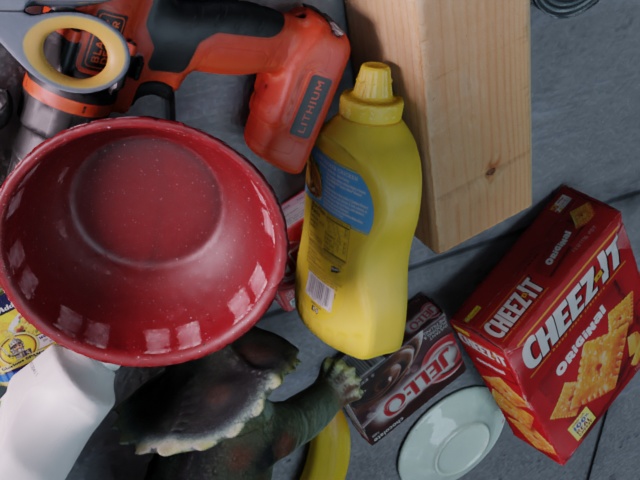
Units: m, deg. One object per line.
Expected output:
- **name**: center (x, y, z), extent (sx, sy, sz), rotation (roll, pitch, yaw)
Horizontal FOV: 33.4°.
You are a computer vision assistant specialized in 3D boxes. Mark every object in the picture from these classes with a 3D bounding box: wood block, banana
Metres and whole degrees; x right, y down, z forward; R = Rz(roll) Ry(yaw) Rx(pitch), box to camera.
- **wood block**: center (0.084, -0.105, 0.730), extent (0.090, 0.090, 0.206), rotation (-27, 134, -18)
- **banana**: center (-0.016, 0.228, 0.951), extent (0.069, 0.037, 0.198), rotation (16, 112, -43)

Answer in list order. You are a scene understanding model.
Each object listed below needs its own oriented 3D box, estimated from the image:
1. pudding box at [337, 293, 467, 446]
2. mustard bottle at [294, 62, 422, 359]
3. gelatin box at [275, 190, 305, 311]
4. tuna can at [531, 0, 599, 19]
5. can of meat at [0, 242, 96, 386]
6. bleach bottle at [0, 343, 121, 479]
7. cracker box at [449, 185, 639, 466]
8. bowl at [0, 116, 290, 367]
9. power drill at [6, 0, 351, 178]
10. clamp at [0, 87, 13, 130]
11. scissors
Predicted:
- **pudding box**: center (0.067, 0.112, 0.919), extent (0.113, 0.039, 0.090), rotation (-36, 135, -9)
- **mustard bottle**: center (0.026, -0.024, 0.709), extent (0.058, 0.096, 0.192), rotation (-10, 120, -29)
- **gelatin box**: center (-0.005, 0.001, 0.790), extent (0.089, 0.030, 0.073), rotation (-33, 135, -11)
- **tuna can**: center (0.175, -0.204, 0.760), extent (0.086, 0.034, 0.086), rotation (-19, 132, -22)
- **can of meat**: center (-0.179, 0.034, 0.674), extent (0.102, 0.057, 0.084), rotation (-26, 135, -17)
- **bleach bottle**: center (-0.198, 0.154, 0.627), extent (0.068, 0.103, 0.251), rotation (42, 83, -26)
- **cracker box**: center (0.220, 0.083, 0.963), extent (0.164, 0.072, 0.213), rotation (-48, 138, -14)
- **bowl**: center (-0.099, -0.007, 0.602), extent (0.162, 0.055, 0.162), rotation (-2, 122, -3)
- **power drill**: center (-0.084, -0.090, 0.645), extent (0.187, 0.057, 0.185), rotation (6, 118, -38)
- **clamp**: center (-0.246, -0.032, 0.589), extent (0.120, 0.039, 0.172), rotation (11, 121, -36)
- **scissors**: center (-0.184, -0.109, 0.544), extent (0.201, 0.016, 0.096), rotation (-14, 113, -8)
